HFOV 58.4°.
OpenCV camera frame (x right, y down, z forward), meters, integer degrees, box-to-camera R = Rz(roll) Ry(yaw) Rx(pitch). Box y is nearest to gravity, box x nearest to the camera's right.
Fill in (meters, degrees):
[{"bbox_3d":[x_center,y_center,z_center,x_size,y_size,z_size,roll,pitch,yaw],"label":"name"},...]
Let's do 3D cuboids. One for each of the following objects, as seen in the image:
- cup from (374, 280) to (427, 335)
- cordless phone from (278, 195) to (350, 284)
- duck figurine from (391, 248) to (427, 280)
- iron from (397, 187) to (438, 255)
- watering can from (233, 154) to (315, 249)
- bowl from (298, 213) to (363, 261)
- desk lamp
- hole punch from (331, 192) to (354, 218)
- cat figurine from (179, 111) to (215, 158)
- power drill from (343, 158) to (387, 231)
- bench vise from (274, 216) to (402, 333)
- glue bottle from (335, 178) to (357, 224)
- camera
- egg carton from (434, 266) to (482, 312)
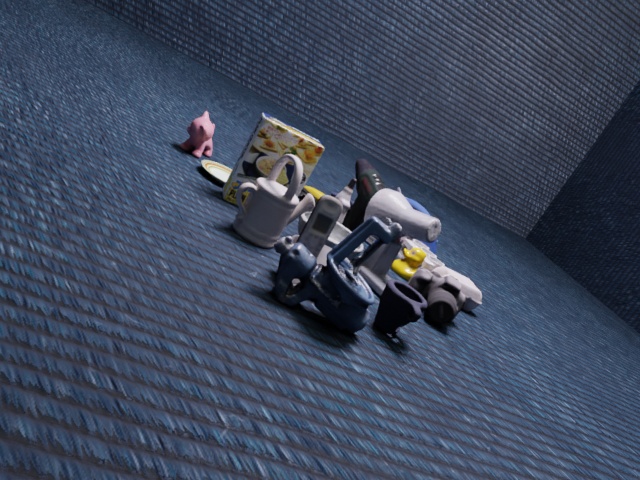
[{"bbox_3d":[0.154,0.145,1.119,0.092,0.095,0.117,24,18,-24],"label":"cup"},{"bbox_3d":[0.014,0.016,1.090,0.148,0.185,0.094,23,18,-26],"label":"cordless phone"},{"bbox_3d":[0.255,0.064,1.549,0.104,0.086,0.077,30,16,-3],"label":"duck figurine"},{"bbox_3d":[0.309,-0.054,1.885,0.257,0.141,0.119,38,18,23],"label":"iron"},{"bbox_3d":[-0.090,-0.088,1.195,0.100,0.194,0.173,39,18,26],"label":"watering can"},{"bbox_3d":[0.012,0.005,1.314,0.167,0.074,0.167,28,17,-9],"label":"bowl"},{"bbox_3d":[0.177,0.009,1.346,0.118,0.213,0.202,12,25,-48],"label":"desk lamp"},{"bbox_3d":[0.065,-0.086,1.640,0.108,0.091,0.101,32,16,4],"label":"hole punch"},{"bbox_3d":[-0.308,-0.281,1.506,0.067,0.117,0.128,32,16,3],"label":"cat figurine"},{"bbox_3d":[0.098,-0.090,1.504,0.076,0.208,0.229,22,19,-29],"label":"power drill"},{"bbox_3d":[0.032,0.040,0.991,0.208,0.219,0.121,23,18,-24],"label":"bench vise"},{"bbox_3d":[0.046,-0.081,1.448,0.037,0.173,0.078,20,19,-32],"label":"glue bottle"},{"bbox_3d":[0.280,0.133,1.365,0.143,0.100,0.137,32,16,3],"label":"camera"},{"bbox_3d":[0.372,0.134,1.579,0.151,0.069,0.107,25,17,-20],"label":"egg carton"}]
